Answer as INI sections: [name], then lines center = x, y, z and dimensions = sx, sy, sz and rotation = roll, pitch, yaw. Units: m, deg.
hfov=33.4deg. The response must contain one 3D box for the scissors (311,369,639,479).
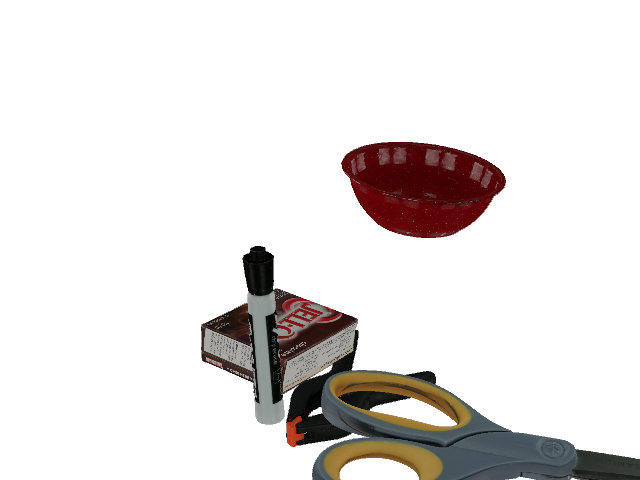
[scissors]
center = 0.084, 0.102, 0.449
dimensions = 0.202, 0.016, 0.096
rotation = 16, 33, 23

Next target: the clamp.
[clamp]
center = 0.021, 0.152, 1.104
dimensions = 0.171, 0.039, 0.120
rotation = -22, 34, -32

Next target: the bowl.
[bowl]
center = 0.099, -0.045, 1.055
dimensions = 0.162, 0.055, 0.162
rotation = 4, 24, -2

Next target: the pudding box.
[pudding box]
center = -0.035, 0.085, 0.921
dimensions = 0.090, 0.039, 0.113
rotation = 18, 26, 30

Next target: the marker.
[marker]
center = -0.035, 0.059, 0.662
dimensions = 0.020, 0.121, 0.020
rotation = -2, 25, 1
